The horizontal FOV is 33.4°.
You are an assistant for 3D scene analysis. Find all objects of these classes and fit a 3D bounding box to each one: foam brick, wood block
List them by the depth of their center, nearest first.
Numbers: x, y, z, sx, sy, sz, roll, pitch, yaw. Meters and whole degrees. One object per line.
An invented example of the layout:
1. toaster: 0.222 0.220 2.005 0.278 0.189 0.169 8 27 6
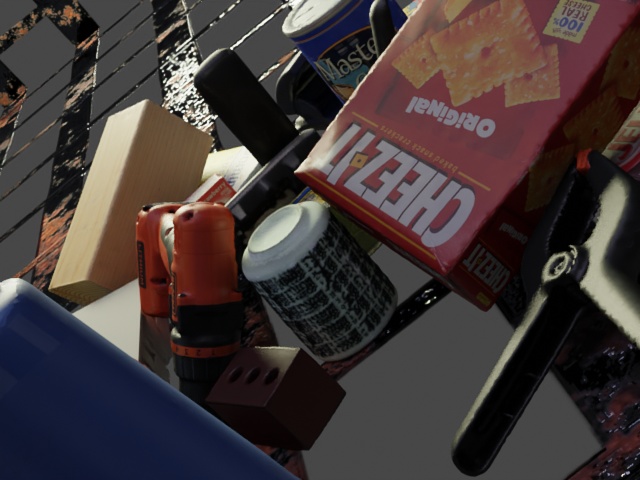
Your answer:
1. foam brick: -0.032 0.112 0.757 0.078 0.051 0.053 -7 41 51
2. wood block: -0.196 -0.029 1.119 0.090 0.090 0.206 -13 56 49

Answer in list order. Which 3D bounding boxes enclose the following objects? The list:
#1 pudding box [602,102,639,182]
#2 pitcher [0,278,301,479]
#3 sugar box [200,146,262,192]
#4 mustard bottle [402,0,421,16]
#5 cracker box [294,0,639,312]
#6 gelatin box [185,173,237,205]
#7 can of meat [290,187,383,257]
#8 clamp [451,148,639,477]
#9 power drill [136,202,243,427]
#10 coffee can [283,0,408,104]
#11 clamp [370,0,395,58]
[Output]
1. pudding box: 0.231 -0.072 0.690 0.113 0.039 0.090 -45 24 -6
2. pitcher: -0.118 0.131 0.617 0.149 0.242 0.144 -21 32 51
3. sugar box: -0.108 -0.056 1.164 0.177 0.048 0.093 -10 41 52
4. mustard bottle: 0.127 -0.234 1.100 0.192 0.058 0.096 -37 26 10
5. cracker box: 0.105 -0.085 0.720 0.213 0.072 0.164 -53 47 -1
6. gelatin box: -0.108 -0.009 1.049 0.089 0.073 0.030 -44 24 -6
7. can of meat: -0.006 0.001 0.901 0.102 0.057 0.084 -44 22 -8
8. clamp: 0.141 0.032 0.607 0.165 0.036 0.210 -40 24 39
9. power drill: -0.105 0.050 0.862 0.057 0.184 0.188 -2 12 -19
10. coffee can: 0.046 -0.181 1.027 0.103 0.140 0.103 -33 25 18
11. clamp: 0.071 -0.118 0.900 0.171 0.120 0.039 -63 3 13
